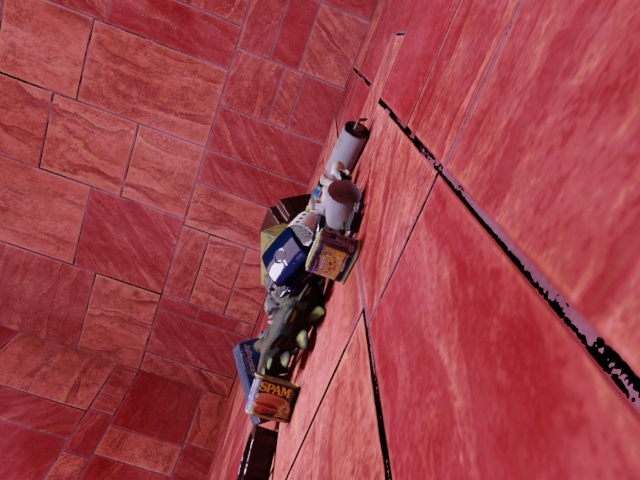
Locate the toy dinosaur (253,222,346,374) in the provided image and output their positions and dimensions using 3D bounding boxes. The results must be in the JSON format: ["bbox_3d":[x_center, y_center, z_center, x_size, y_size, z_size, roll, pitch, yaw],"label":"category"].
[{"bbox_3d":[-0.048,0.166,1.260,0.471,0.105,0.198,-66,13,-5],"label":"toy dinosaur"}]

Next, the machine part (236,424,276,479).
[{"bbox_3d":[-0.153,0.522,1.244,0.179,0.056,0.179,-161,89,-84],"label":"machine part"}]

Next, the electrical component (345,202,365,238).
[{"bbox_3d":[0.073,-0.037,1.169,0.063,0.021,0.094,167,122,-83],"label":"electrical component"}]

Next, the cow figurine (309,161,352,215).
[{"bbox_3d":[0.046,-0.133,1.417,0.167,0.098,0.068,-65,-27,-19],"label":"cow figurine"}]

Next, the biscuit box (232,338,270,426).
[{"bbox_3d":[-0.158,0.348,1.327,0.063,0.059,0.202,-48,57,56],"label":"biscuit box"}]

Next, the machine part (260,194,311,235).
[{"bbox_3d":[-0.093,-0.055,1.849,0.087,0.201,0.201,55,140,29],"label":"machine part"}]

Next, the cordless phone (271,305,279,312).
[{"bbox_3d":[-0.060,0.153,1.554,0.184,0.089,0.146,-60,4,-6],"label":"cordless phone"}]

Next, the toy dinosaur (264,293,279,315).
[{"bbox_3d":[-0.137,0.187,1.889,0.192,0.131,0.405,97,-176,-60],"label":"toy dinosaur"}]

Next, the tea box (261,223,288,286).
[{"bbox_3d":[-0.114,0.048,1.532,0.098,0.068,0.169,-27,-54,-45],"label":"tea box"}]

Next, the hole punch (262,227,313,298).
[{"bbox_3d":[-0.070,0.045,1.239,0.142,0.092,0.116,-45,22,14],"label":"hole punch"}]

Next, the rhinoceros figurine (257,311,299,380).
[{"bbox_3d":[-0.112,0.277,1.396,0.073,0.112,0.190,-93,16,-80],"label":"rhinoceros figurine"}]

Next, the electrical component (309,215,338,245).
[{"bbox_3d":[0.025,-0.031,1.322,0.047,0.075,0.119,130,155,-70],"label":"electrical component"}]

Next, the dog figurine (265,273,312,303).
[{"bbox_3d":[-0.050,0.054,1.472,0.191,0.108,0.219,-33,27,34],"label":"dog figurine"}]

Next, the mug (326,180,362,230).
[{"bbox_3d":[0.049,-0.083,1.261,0.107,0.081,0.110,104,175,-45],"label":"mug"}]

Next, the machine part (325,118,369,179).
[{"bbox_3d":[0.076,-0.252,1.537,0.243,0.079,0.079,117,170,-48],"label":"machine part"}]

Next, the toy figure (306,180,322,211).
[{"bbox_3d":[0.001,-0.105,1.724,0.089,0.082,0.180,-41,-32,-63],"label":"toy figure"}]
